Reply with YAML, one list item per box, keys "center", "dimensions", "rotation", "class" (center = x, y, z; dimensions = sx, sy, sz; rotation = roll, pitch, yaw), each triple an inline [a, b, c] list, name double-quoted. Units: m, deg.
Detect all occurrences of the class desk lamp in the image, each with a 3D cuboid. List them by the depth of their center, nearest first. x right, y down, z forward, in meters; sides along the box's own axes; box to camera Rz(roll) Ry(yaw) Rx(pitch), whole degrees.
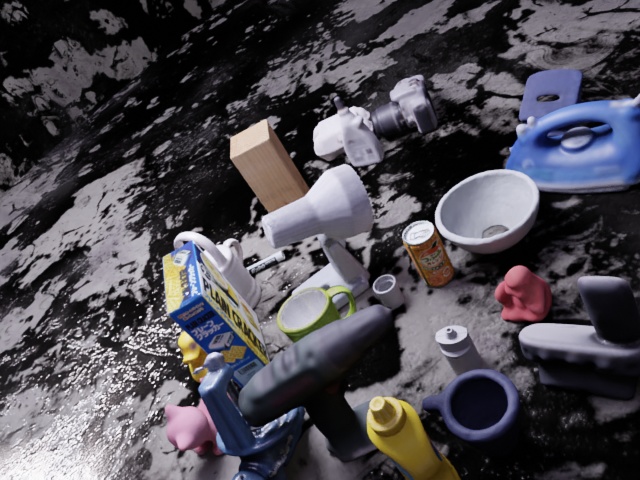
- center: [0.009, 0.003, 0.969]
  dimensions: [0.203, 0.214, 0.117]
  rotation: [-37, 36, -5]
  class: "desk lamp"

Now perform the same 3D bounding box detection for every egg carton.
- center: [0.055, -0.250, 1.351]
  dimensions: [0.150, 0.070, 0.107]
  rotation: [-23, 37, 14]
  class: "egg carton"

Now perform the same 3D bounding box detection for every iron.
- center: [0.406, -0.160, 0.921]
  dimensions: [0.257, 0.142, 0.119]
  rotation: [-4, 45, 34]
  class: "iron"

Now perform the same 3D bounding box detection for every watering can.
- center: [-0.202, 0.063, 1.076]
  dimensions: [0.100, 0.195, 0.173]
  rotation: [-18, 39, 19]
  class: "watering can"

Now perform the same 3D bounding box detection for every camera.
- center: [0.181, -0.299, 1.285]
  dimensions: [0.136, 0.101, 0.143]
  rotation: [-20, 38, 17]
  class: "camera"

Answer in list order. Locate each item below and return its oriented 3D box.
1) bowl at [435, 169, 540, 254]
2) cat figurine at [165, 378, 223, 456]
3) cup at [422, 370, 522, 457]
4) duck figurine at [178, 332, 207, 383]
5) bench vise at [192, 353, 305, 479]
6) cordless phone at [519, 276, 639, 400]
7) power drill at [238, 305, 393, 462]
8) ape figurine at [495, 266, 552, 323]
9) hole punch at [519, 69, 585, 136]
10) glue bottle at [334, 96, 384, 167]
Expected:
- center: [0.277, -0.034, 0.929]
  dimensions: [0.167, 0.075, 0.167]
  rotation: [-20, 38, 17]
  class: "bowl"
- center: [-0.188, 0.276, 0.885]
  dimensions: [0.067, 0.118, 0.128]
  rotation: [-10, 42, 29]
  class: "cat figurine"
- center: [0.189, 0.218, 0.688]
  dimensions: [0.117, 0.095, 0.092]
  rotation: [-8, 43, 30]
  class: "cup"
- center: [-0.218, 0.193, 1.031]
  dimensions: [0.077, 0.086, 0.104]
  rotation: [-19, 39, 19]
  class: "duck figurine"
- center: [-0.090, 0.259, 0.744]
  dimensions: [0.121, 0.220, 0.207]
  rotation: [-24, 37, 12]
  class: "bench vise"
- center: [0.302, 0.095, 0.668]
  dimensions: [0.147, 0.186, 0.094]
  rotation: [-2, 46, 35]
  class: "cordless phone"
- center: [0.023, 0.195, 0.743]
  dimensions: [0.229, 0.209, 0.075]
  rotation: [-28, 36, 7]
  class: "power drill"
- center: [0.280, 0.071, 0.792]
  dimensions: [0.076, 0.092, 0.077]
  rotation: [-32, 36, 1]
  class: "ape figurine"
- center: [0.428, -0.251, 1.052]
  dimensions: [0.108, 0.091, 0.101]
  rotation: [6, 51, 41]
  class: "hole punch"
- center: [0.073, -0.235, 1.231]
  dimensions: [0.078, 0.174, 0.037]
  rotation: [-7, 44, 31]
  class: "glue bottle"
